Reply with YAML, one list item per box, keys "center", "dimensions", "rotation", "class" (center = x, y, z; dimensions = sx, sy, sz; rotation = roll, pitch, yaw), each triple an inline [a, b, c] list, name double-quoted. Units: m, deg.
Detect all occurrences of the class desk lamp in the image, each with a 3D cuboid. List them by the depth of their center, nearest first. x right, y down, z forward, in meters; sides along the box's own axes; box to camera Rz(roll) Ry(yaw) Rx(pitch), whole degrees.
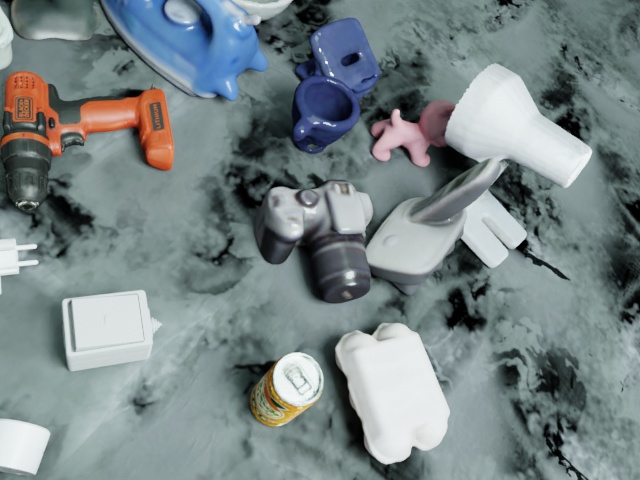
- center: [0.248, -0.102, 0.782]
  dimensions: [0.118, 0.213, 0.203]
  rotation: [-37, 80, -33]
  class: "desk lamp"

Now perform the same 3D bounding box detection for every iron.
- center: [-0.189, -0.309, 0.766]
  dimensions: [0.258, 0.141, 0.119]
  rotation: [34, 56, -1]
  class: "iron"

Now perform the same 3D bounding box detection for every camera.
- center: [0.006, 0.002, 0.698]
  dimensions: [0.143, 0.100, 0.136]
  rotation: [-2, 64, -22]
  class: "camera"

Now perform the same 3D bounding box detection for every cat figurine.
- center: [0.151, -0.168, 0.838]
  dimensions: [0.128, 0.117, 0.067]
  rotation: [3, 62, -20]
  class: "cat figurine"

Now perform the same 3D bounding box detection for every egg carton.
- center: [0.081, 0.171, 0.655]
  dimensions: [0.107, 0.069, 0.150]
  rotation: [-11, 67, -26]
  class: "egg carton"

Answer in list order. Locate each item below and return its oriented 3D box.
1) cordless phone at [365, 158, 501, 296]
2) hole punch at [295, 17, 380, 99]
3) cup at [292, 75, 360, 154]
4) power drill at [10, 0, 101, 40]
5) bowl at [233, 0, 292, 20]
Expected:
- center: [0.142, -0.024, 0.715]
  dimensions: [0.094, 0.185, 0.148]
  rotation: [36, 56, 1]
  class: "cordless phone"
- center: [0.036, -0.266, 0.862]
  dimensions: [0.109, 0.091, 0.101]
  rotation: [-35, 79, -32]
  class: "hole punch"
- center: [-0.009, -0.154, 0.781]
  dimensions: [0.091, 0.095, 0.118]
  rotation: [38, 56, 2]
  class: "cup"
- center: [-0.333, -0.344, 0.689]
  dimensions: [0.230, 0.208, 0.075]
  rotation: [-10, 67, -26]
  class: "power drill"
- center: [-0.119, -0.393, 0.880]
  dimensions: [0.168, 0.074, 0.167]
  rotation: [9, 60, -16]
  class: "bowl"
